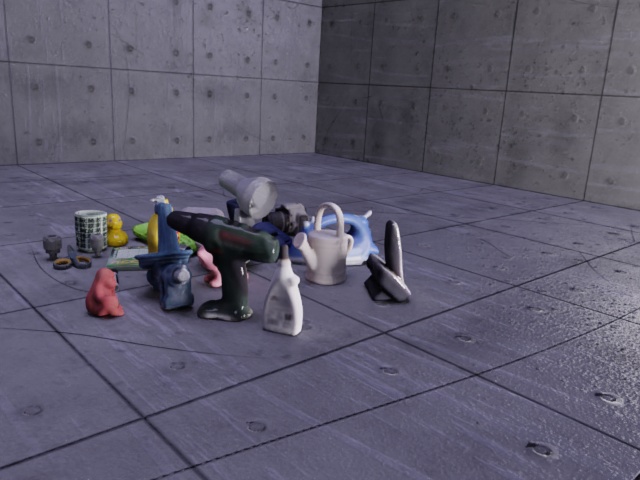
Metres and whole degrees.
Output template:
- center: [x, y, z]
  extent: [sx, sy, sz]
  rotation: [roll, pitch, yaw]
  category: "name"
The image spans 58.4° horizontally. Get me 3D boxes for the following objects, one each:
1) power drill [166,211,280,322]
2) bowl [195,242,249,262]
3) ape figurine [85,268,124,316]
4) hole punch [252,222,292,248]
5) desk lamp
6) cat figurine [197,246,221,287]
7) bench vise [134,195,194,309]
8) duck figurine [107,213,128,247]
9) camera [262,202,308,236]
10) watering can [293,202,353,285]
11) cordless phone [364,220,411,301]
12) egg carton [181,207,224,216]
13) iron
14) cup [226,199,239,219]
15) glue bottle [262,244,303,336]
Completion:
- center: [-0.197, 0.051, 1.150]
  extent: [0.229, 0.208, 0.075]
  rotation: [5, 15, 5]
  category: "power drill"
- center: [-0.238, 0.032, 1.476]
  extent: [0.167, 0.075, 0.167]
  rotation: [3, 15, -1]
  category: "bowl"
- center: [-0.426, 0.101, 1.139]
  extent: [0.076, 0.092, 0.078]
  rotation: [2, 15, -4]
  category: "ape figurine"
- center: [-0.133, 0.001, 1.584]
  extent: [0.100, 0.091, 0.109]
  rotation: [9, 16, 22]
  category: "hole punch"
- center: [-0.229, -0.094, 1.680]
  extent: [0.202, 0.213, 0.118]
  rotation: [13, 18, 33]
  category: "desk lamp"
- center: [-0.232, 0.045, 1.342]
  extent: [0.128, 0.118, 0.067]
  rotation: [-6, 17, -31]
  category: "cat figurine"
- center: [-0.309, 0.022, 1.211]
  extent: [0.206, 0.220, 0.122]
  rotation: [16, 19, 39]
  category: "bench vise"
- center: [-0.587, -0.034, 1.627]
  extent: [0.078, 0.086, 0.104]
  rotation: [-7, 18, -33]
  category: "duck figurine"
- center: [-0.120, -0.072, 1.843]
  extent: [0.137, 0.101, 0.142]
  rotation: [-5, 17, -28]
  category: "camera"
- center: [0.014, 0.006, 1.397]
  extent: [0.100, 0.194, 0.173]
  rotation: [11, 17, 26]
  category: "watering can"
- center: [0.159, 0.037, 1.326]
  extent: [0.094, 0.185, 0.147]
  rotation: [0, 15, -12]
  category: "cordless phone"
- center: [-0.376, -0.062, 1.813]
  extent: [0.150, 0.069, 0.107]
  rotation: [2, 15, -6]
  category: "egg carton"
- center: [0.030, -0.011, 1.564]
  extent: [0.259, 0.141, 0.118]
  rotation: [-2, 16, -19]
  category: "iron"
- center: [-0.252, -0.083, 1.867]
  extent: [0.091, 0.095, 0.118]
  rotation: [12, 17, 29]
  category: "cup"
- center: [-0.069, 0.092, 1.090]
  extent: [0.078, 0.173, 0.037]
  rotation: [9, 16, 19]
  category: "glue bottle"
